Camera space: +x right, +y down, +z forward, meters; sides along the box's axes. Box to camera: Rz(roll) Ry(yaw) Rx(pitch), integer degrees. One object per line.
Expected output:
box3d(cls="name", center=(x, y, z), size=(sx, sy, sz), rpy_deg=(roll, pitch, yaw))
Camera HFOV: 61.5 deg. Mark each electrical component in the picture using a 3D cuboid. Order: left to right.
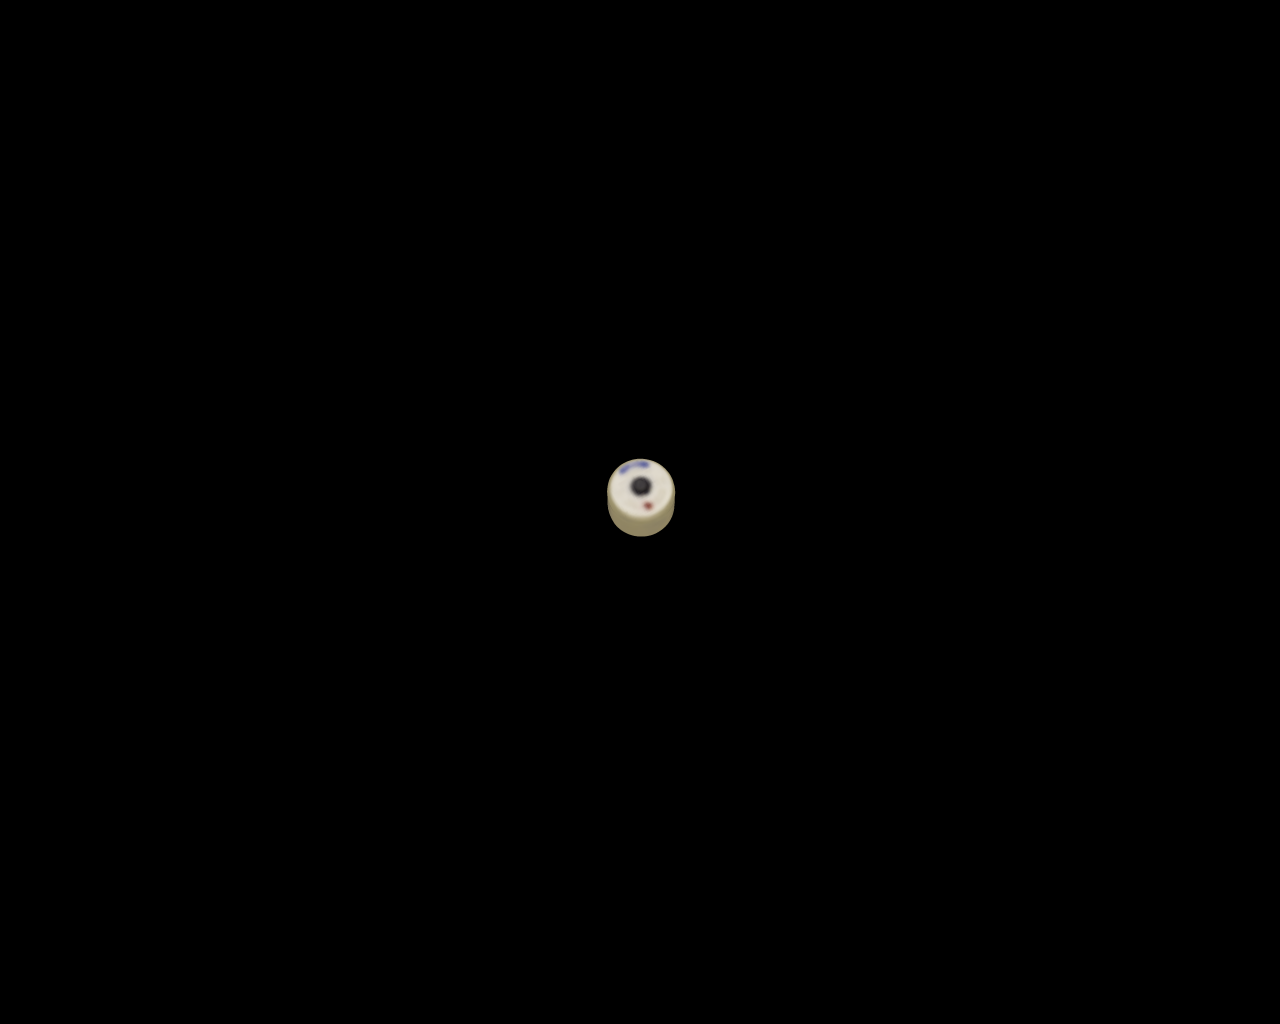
box3d(cls="electrical component", center=(0.001, -0.003, 0.650), size=(0.040, 0.040, 0.078), rpy_deg=(0, -20, 0))
